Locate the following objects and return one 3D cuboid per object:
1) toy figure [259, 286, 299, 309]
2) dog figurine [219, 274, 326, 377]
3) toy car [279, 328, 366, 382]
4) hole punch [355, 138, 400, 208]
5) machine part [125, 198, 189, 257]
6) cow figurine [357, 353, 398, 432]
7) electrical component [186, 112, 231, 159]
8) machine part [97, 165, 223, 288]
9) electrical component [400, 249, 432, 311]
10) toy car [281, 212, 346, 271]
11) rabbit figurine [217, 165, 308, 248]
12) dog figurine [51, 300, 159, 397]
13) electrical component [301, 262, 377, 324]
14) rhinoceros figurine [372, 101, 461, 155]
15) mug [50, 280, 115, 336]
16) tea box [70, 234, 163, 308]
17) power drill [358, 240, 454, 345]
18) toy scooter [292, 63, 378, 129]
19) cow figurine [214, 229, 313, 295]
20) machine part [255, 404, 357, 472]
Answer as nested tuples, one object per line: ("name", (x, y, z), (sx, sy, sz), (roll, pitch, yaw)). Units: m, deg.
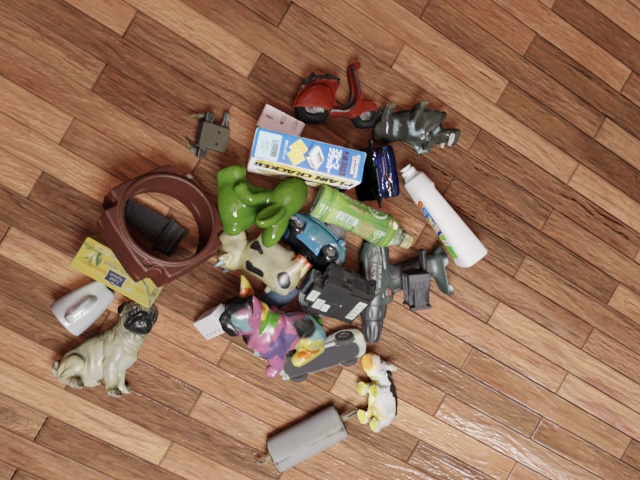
("toy figure", (-0.116, 0.139, 1.141), (0.154, 0.058, 0.064), (-38, 94, 0))
("dog figurine", (-0.093, 0.158, 1.062), (0.192, 0.109, 0.218), (-23, 129, -10))
("toy car", (0.002, 0.249, 1.166), (0.202, 0.056, 0.073), (-15, 116, -7))
("hole punch", (0.131, -0.141, 1.133), (0.092, 0.116, 0.142), (-9, 96, -17))
("machine part", (-0.346, -0.030, 1.099), (0.139, 0.039, 0.084), (38, 93, -12))
("cow figurine", (0.136, 0.326, 1.188), (0.098, 0.068, 0.167), (-6, 99, -39))
("electrical component", (-0.229, -0.216, 1.101), (0.078, 0.045, 0.102), (4, 97, -38))
("machine part", (-0.299, -0.029, 1.030), (0.201, 0.087, 0.201), (-34, 90, -38))
("electrical component", (0.197, 0.081, 1.106), (0.048, 0.075, 0.119), (-5, 98, -6))
("toy car", (-0.002, -0.003, 1.133), (0.161, 0.109, 0.103), (45, 63, 1))
("rabbit figurine", (-0.108, -0.075, 1.045), (0.170, 0.121, 0.159), (-10, 52, 8))
("dog figurine", (-0.432, 0.202, 1.084), (0.172, 0.121, 0.190), (15, 78, -13))
("electrical component", (0.032, 0.107, 1.094), (0.134, 0.115, 0.058), (22, 47, -14))
("rhinoceros figurine", (0.208, -0.240, 1.154), (0.190, 0.073, 0.112), (2, 93, -9))
("mug", (-0.464, 0.125, 1.062), (0.107, 0.109, 0.080), (-42, 97, -17))
("tea box", (-0.392, 0.059, 1.068), (0.169, 0.098, 0.068), (30, 89, -9))
("power drill", (0.183, 0.102, 1.182), (0.207, 0.086, 0.231), (-9, 93, -1))
("toy scooter", (0.034, -0.306, 1.119), (0.184, 0.075, 0.135), (3, 94, -13))
("cow figurine", (-0.128, 0.041, 1.102), (0.195, 0.085, 0.127), (34, 81, 14))
("machine part", (-0.028, 0.430, 1.170), (0.243, 0.079, 0.079), (-27, 99, -6))
